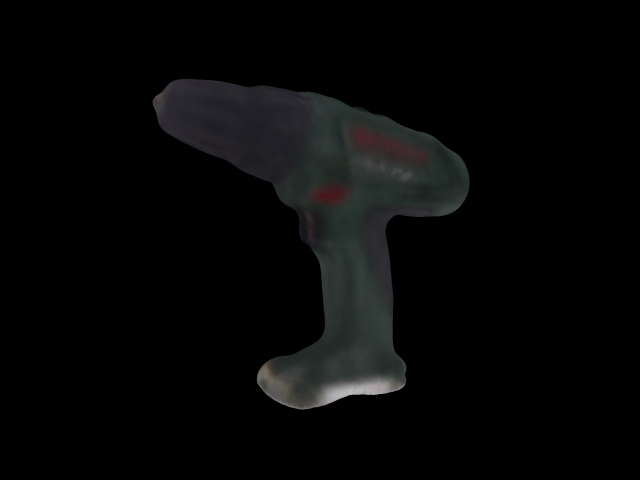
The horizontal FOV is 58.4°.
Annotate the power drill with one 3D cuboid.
[{"bbox_3d":[0.004,0.001,0.400,0.230,0.208,0.075,-4,7,-29],"label":"power drill"}]
